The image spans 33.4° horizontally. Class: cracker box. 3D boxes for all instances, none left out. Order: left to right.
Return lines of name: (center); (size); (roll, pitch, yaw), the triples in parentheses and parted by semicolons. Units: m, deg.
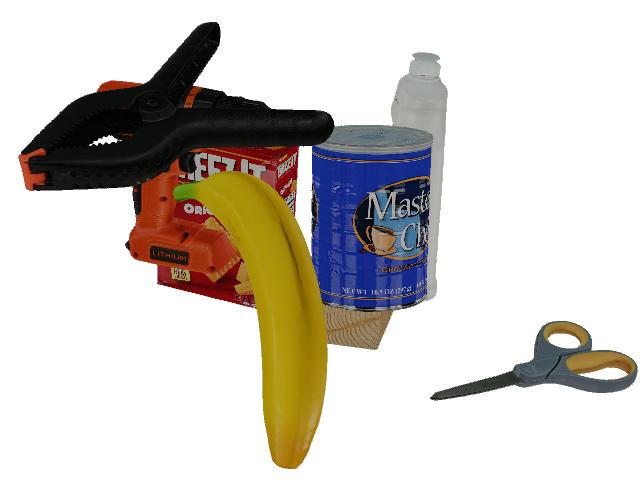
cracker box: (-0.118, -0.031, 1.317); (0.164, 0.214, 0.072); (14, 29, 18)

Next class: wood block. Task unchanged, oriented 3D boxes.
wood block: (0.060, 0.068, 1.521); (0.091, 0.090, 0.206); (6, 21, 11)

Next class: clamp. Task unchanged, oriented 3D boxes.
clamp: (-0.106, -0.081, 0.750); (0.209, 0.036, 0.165); (-32, 50, -30)

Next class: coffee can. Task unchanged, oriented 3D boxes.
coffee can: (0.043, -0.022, 0.912); (0.103, 0.140, 0.103); (0, 16, 0)

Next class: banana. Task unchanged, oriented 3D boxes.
banana: (-0.030, 0.029, 0.613); (0.037, 0.198, 0.070); (5, -39, -39)

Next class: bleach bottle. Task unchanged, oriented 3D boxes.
bleach bottle: (0.097, -0.068, 1.115); (0.068, 0.251, 0.102); (1, 26, -8)

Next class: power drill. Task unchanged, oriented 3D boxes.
power drill: (-0.128, -0.063, 1.045); (0.185, 0.188, 0.057); (11, 30, 19)

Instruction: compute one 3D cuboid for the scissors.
scissors: (0.167, 0.099, 0.884); (0.201, 0.016, 0.096); (1, 31, -19)
